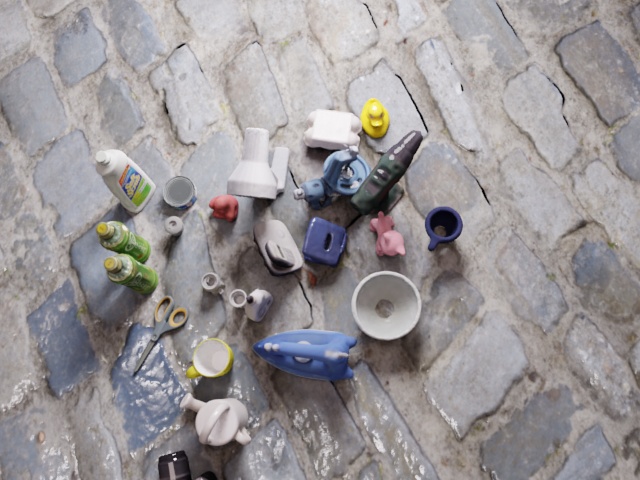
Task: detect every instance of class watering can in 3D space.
[{"bbox_3d":[-0.236,0.410,1.292,0.172,0.194,0.101,9,77,6],"label":"watering can"}]

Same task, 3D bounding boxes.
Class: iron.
[{"bbox_3d":[-0.046,0.263,1.344,0.258,0.141,0.119,5,76,5],"label":"iron"}]

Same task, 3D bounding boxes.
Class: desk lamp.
[{"bbox_3d":[-0.152,-0.176,1.424,0.118,0.213,0.203,5,76,5],"label":"desk lamp"}]

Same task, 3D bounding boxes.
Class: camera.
[{"bbox_3d":[-0.315,0.555,1.309,0.143,0.101,0.137,-14,75,0],"label":"camera"}]

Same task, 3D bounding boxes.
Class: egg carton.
[{"bbox_3d":[0.034,-0.288,1.514,0.150,0.069,0.107,7,76,5],"label":"egg carton"}]

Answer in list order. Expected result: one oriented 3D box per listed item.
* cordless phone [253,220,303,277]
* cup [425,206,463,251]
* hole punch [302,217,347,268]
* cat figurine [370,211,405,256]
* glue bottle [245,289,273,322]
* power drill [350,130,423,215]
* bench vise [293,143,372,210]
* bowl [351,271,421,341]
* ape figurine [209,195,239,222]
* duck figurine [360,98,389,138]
[{"bbox_3d":[-0.111,0.008,1.390,0.094,0.185,0.147,-29,76,-3],"label":"cordless phone"},{"bbox_3d":[0.295,-0.016,1.417,0.091,0.095,0.118,27,79,10],"label":"cup"},{"bbox_3d":[0.013,0.005,1.431,0.101,0.091,0.109,14,77,7],"label":"hole punch"},{"bbox_3d":[0.166,-0.010,1.412,0.067,0.118,0.128,-16,75,0],"label":"cat figurine"},{"bbox_3d":[-0.153,0.149,1.363,0.037,0.173,0.078,31,80,11],"label":"glue bottle"},{"bbox_3d":[0.163,-0.146,1.399,0.075,0.208,0.230,38,81,12],"label":"power drill"},{"bbox_3d":[0.038,-0.148,1.401,0.207,0.220,0.121,-41,77,-7],"label":"bench vise"},{"bbox_3d":[0.160,0.163,1.391,0.167,0.075,0.167,-1,76,3],"label":"bowl"},{"bbox_3d":[-0.247,-0.087,1.470,0.076,0.092,0.077,-35,76,-5],"label":"ape figurine"},{"bbox_3d":[0.145,-0.333,1.510,0.077,0.086,0.104,-7,76,2],"label":"duck figurine"}]
